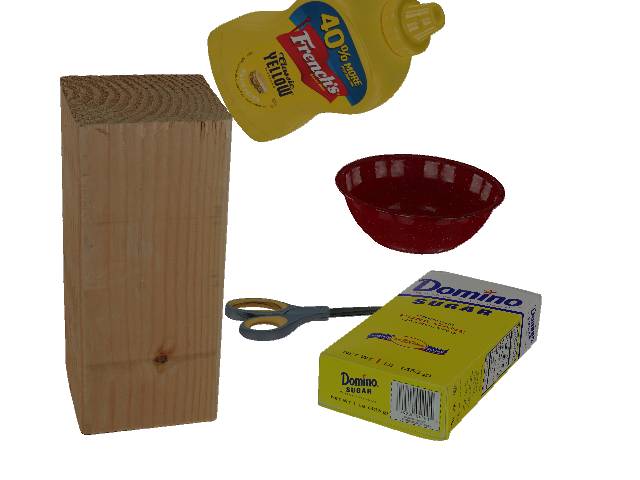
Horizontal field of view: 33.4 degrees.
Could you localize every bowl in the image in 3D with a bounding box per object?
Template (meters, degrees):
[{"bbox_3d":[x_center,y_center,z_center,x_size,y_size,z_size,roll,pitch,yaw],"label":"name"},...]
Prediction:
[{"bbox_3d":[0.093,-0.030,1.023,0.162,0.055,0.162,3,24,-1],"label":"bowl"}]

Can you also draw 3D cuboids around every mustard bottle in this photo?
[{"bbox_3d":[0.008,-0.136,0.773,0.192,0.096,0.058,-11,17,41],"label":"mustard bottle"}]

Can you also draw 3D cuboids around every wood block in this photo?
[{"bbox_3d":[-0.112,0.008,0.668,0.090,0.206,0.090,-3,27,-18],"label":"wood block"}]

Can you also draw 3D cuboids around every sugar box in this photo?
[{"bbox_3d":[0.081,0.073,0.742,0.093,0.048,0.175,13,26,27],"label":"sugar box"}]

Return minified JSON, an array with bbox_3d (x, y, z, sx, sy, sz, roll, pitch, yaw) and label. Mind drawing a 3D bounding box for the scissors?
[{"bbox_3d":[-0.008,0.090,1.193,0.201,0.016,0.096,4,22,-1],"label":"scissors"}]
